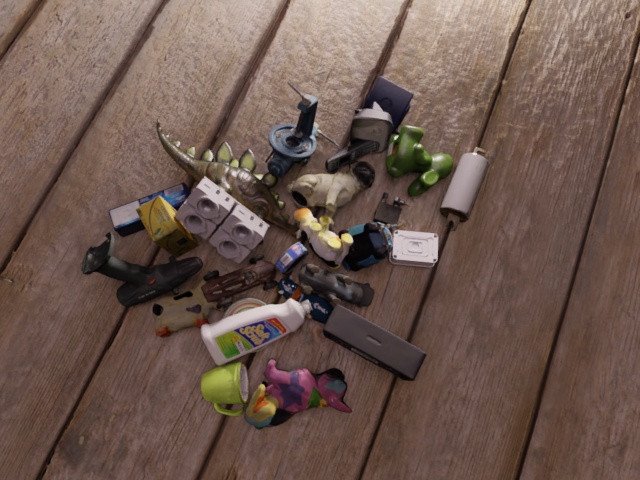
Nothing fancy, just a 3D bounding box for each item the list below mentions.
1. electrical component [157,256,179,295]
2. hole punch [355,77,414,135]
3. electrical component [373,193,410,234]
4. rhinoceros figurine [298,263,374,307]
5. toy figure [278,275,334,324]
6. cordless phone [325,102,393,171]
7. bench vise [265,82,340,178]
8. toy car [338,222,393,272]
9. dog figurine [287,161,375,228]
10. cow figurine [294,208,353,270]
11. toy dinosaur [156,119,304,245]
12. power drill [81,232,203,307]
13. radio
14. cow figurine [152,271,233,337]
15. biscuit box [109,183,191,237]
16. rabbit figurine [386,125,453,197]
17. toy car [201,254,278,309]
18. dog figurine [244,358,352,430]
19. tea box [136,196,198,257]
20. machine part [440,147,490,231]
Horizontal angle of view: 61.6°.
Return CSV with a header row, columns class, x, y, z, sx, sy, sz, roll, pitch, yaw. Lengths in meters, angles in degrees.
class,x,y,z,sx,sy,sz,roll,pitch,yaw
electrical component,-0.364,0.088,1.330,0.063,0.021,0.094,-32,73,-10
hole punch,0.180,-0.361,1.443,0.142,0.092,0.116,30,79,4
electrical component,0.181,-0.068,1.375,0.078,0.045,0.102,24,75,4
rhinoceros figurine,0.038,0.113,1.286,0.190,0.112,0.073,19,88,-7
toy figure,-0.038,0.146,1.301,0.155,0.064,0.057,31,119,12
cordless phone,0.089,-0.255,1.374,0.184,0.146,0.089,-31,70,-14
bench vise,-0.045,-0.266,1.321,0.129,0.240,0.224,38,52,14
toy car,0.123,0.006,1.315,0.103,0.162,0.109,-17,83,-44
dog figurine,0.031,-0.149,1.381,0.172,0.121,0.190,36,62,6
cow figurine,-0.002,-0.005,1.321,0.068,0.098,0.167,-27,55,-37
toy dinosaur,-0.230,-0.137,1.344,0.471,0.105,0.198,31,59,-8
power drill,-0.415,0.062,1.230,0.232,0.207,0.086,-30,53,23
radio,0.120,0.239,1.238,0.230,0.131,0.073,29,76,7
cow figurine,-0.303,0.151,1.285,0.195,0.085,0.127,-14,80,-4
biscuit box,-0.421,-0.077,1.358,0.203,0.062,0.059,-21,74,-8
rabbit figurine,0.266,-0.198,1.382,0.170,0.121,0.159,16,67,-11
toy car,-0.186,0.095,1.273,0.202,0.053,0.089,-18,81,-42
dog figurine,-0.040,0.362,1.215,0.219,0.108,0.191,23,74,3
tea box,-0.363,-0.028,1.288,0.068,0.169,0.098,-31,78,-4
machine part,0.372,-0.135,1.383,0.079,0.079,0.243,23,75,6
